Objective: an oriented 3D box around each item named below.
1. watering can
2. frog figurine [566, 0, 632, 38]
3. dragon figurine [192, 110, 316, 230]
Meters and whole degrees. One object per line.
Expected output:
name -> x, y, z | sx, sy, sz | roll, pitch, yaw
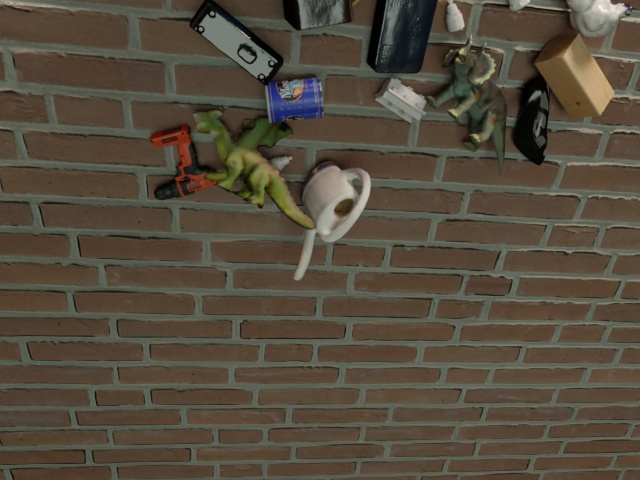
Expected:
watering can -> 0.004, -0.071, 1.412 | 0.103, 0.343, 0.229 | 25, 25, -38
frog figurine -> 0.653, -0.565, 1.262 | 0.160, 0.140, 0.120 | -1, -29, -27
dragon figurine -> -0.154, -0.212, 1.347 | 0.409, 0.244, 0.122 | 25, -4, -7
